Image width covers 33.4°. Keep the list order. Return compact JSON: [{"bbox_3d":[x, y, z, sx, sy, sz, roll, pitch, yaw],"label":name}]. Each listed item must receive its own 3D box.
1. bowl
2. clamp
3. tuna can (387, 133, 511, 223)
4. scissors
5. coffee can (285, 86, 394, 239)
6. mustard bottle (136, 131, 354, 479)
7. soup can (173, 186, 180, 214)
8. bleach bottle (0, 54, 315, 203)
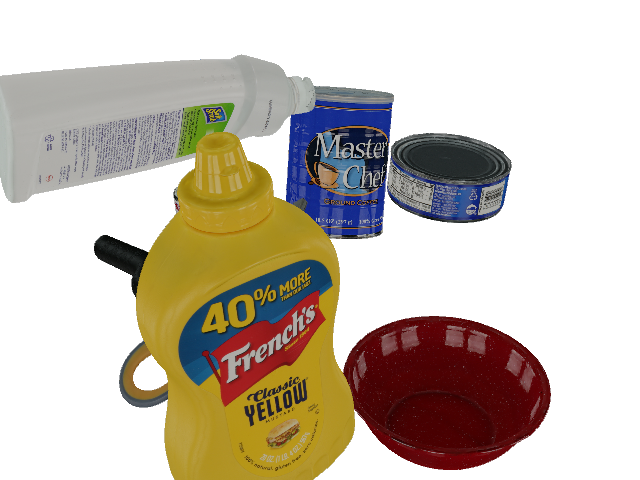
[{"bbox_3d":[0.097,0.129,0.846,0.162,0.055,0.162,1,34,-1],"label":"bowl"},{"bbox_3d":[-0.132,0.026,0.997,0.120,0.039,0.172,-16,31,-23],"label":"clamp"},{"bbox_3d":[0.091,-0.045,0.761,0.086,0.034,0.086,4,27,-2],"label":"tuna can"},{"bbox_3d":[-0.072,0.044,0.719,0.096,0.201,0.016,5,-38,8],"label":"scissors"},{"bbox_3d":[0.018,-0.080,1.074,0.103,0.140,0.103,4,12,-1],"label":"coffee can"},{"bbox_3d":[-0.035,0.036,0.496,0.096,0.192,0.058,-22,38,-22],"label":"mustard bottle"},{"bbox_3d":[-0.144,-0.016,1.315,0.068,0.102,0.068,-2,26,1],"label":"soup can"},{"bbox_3d":[-0.125,-0.096,0.841,0.250,0.068,0.103,-10,-30,-23],"label":"bleach bottle"}]
